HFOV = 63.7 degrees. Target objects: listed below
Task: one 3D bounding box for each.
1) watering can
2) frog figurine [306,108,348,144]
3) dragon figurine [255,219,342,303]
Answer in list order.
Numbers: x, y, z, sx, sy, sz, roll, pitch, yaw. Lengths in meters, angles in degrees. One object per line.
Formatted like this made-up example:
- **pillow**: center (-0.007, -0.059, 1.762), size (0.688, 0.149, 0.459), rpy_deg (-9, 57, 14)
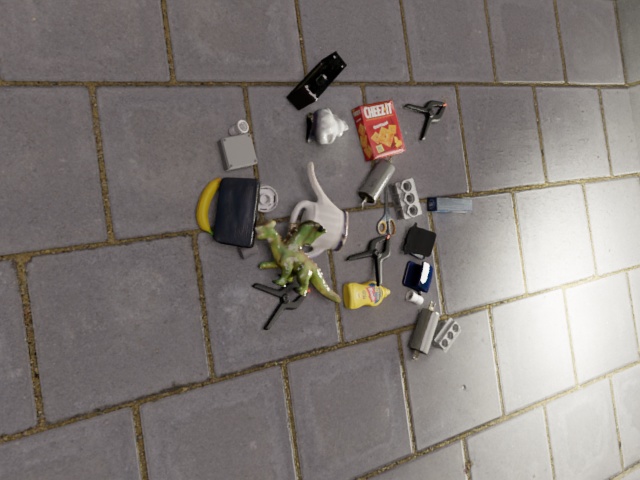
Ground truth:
- **watering can**: center (0.006, -0.094, 1.860), size (0.223, 0.104, 0.348), rpy_deg (13, 88, -26)
- **frog figurine**: center (0.035, -0.419, 1.907), size (0.159, 0.120, 0.140), rpy_deg (1, 67, -16)
- **dragon figurine**: center (-0.055, 0.052, 1.774), size (0.408, 0.123, 0.241), rpy_deg (23, 97, -23)
